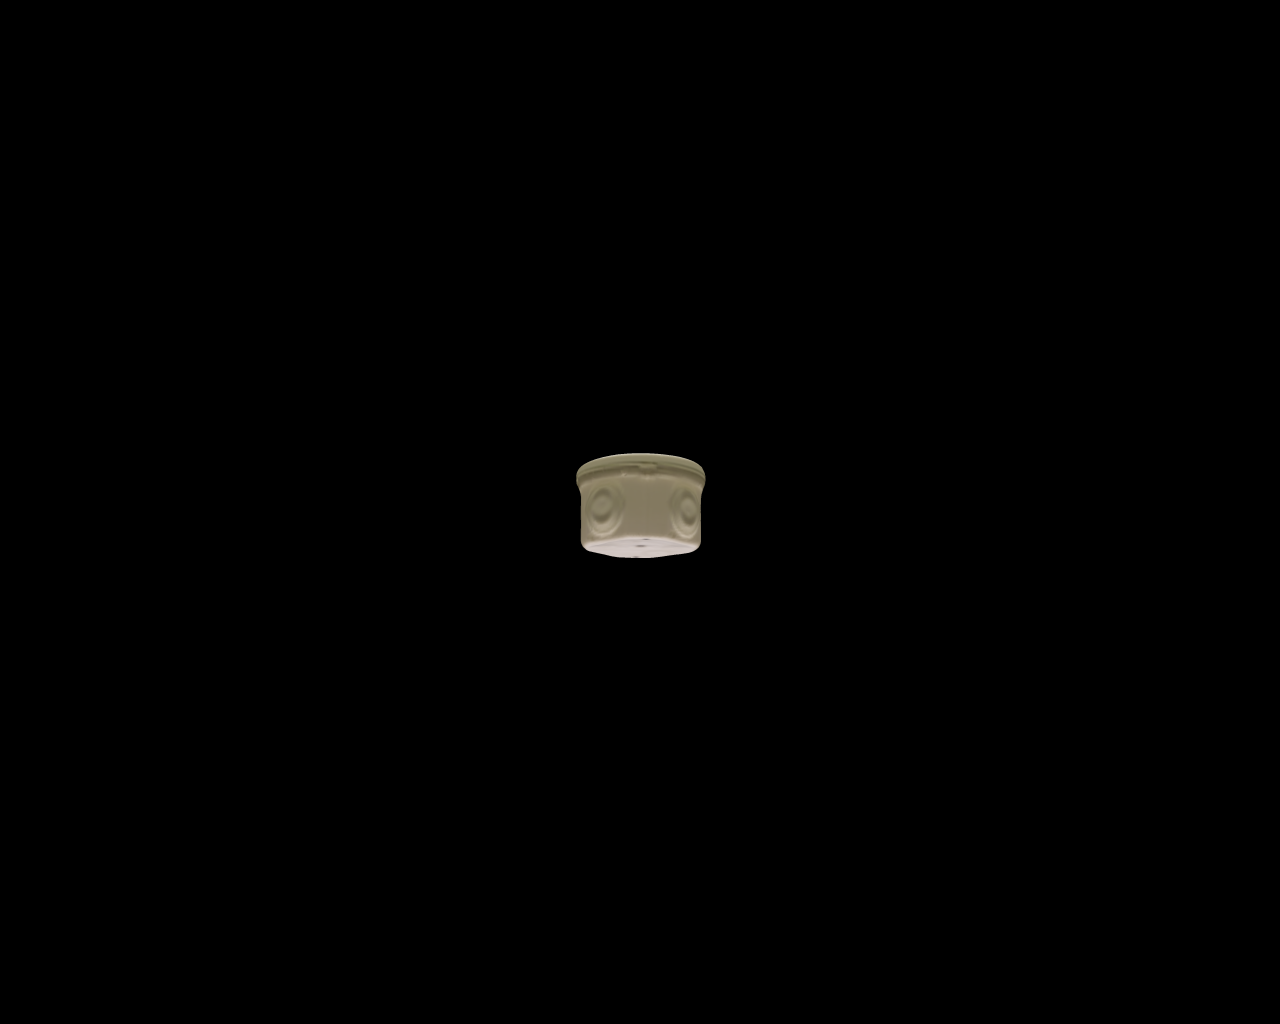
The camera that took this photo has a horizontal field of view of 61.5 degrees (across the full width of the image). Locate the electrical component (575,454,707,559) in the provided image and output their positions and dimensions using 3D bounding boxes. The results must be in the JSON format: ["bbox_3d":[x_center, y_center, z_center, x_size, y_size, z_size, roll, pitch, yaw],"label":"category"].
[{"bbox_3d":[0.001,-0.003,0.650,0.080,0.051,0.080,0,-13,0],"label":"electrical component"}]
